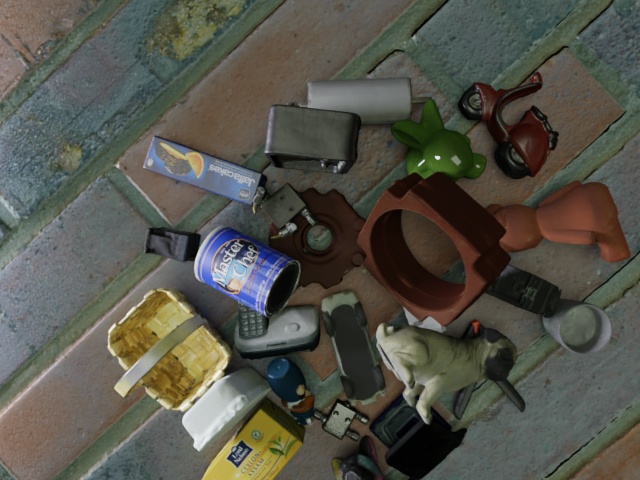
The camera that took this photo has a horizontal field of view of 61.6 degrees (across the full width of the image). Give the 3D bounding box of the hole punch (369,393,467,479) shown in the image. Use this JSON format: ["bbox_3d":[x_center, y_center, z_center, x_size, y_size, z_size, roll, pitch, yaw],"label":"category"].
[{"bbox_3d":[0.161,0.334,0.922,0.142,0.092,0.115,-46,120,2],"label":"hole punch"}]

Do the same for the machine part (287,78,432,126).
[{"bbox_3d":[0.066,-0.229,0.897,0.243,0.079,0.079,-2,93,5],"label":"machine part"}]

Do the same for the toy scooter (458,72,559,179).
[{"bbox_3d":[0.330,-0.199,0.884,0.135,0.075,0.184,-34,86,3],"label":"toy scooter"}]

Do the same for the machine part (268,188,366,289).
[{"bbox_3d":[-0.002,-0.003,0.923,0.179,0.056,0.179,0,92,5],"label":"machine part"}]

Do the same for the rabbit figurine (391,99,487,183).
[{"bbox_3d":[0.195,-0.141,0.845,0.121,0.170,0.159,-34,91,3],"label":"rabbit figurine"}]

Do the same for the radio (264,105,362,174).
[{"bbox_3d":[-0.011,-0.148,0.832,0.131,0.229,0.073,6,94,-1],"label":"radio"}]

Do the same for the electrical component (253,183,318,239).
[{"bbox_3d":[-0.062,-0.049,0.878,0.078,0.045,0.102,-35,86,7],"label":"electrical component"}]

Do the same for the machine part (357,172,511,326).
[{"bbox_3d":[0.168,0.013,0.814,0.201,0.200,0.087,44,53,16],"label":"machine part"}]

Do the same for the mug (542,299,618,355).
[{"bbox_3d":[0.421,0.137,0.876,0.110,0.107,0.080,20,95,-2],"label":"mug"}]

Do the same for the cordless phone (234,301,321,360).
[{"bbox_3d":[-0.077,0.108,0.929,0.147,0.088,0.184,-9,73,4],"label":"cordless phone"}]

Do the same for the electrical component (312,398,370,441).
[{"bbox_3d":[0.036,0.315,0.951,0.094,0.021,0.063,28,94,3],"label":"electrical component"}]

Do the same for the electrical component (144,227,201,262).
[{"bbox_3d":[-0.235,0.011,0.929,0.119,0.075,0.047,10,94,7],"label":"electrical component"}]

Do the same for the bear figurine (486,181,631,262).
[{"bbox_3d":[0.380,-0.017,0.880,0.196,0.120,0.131,-22,136,29],"label":"bear figurine"}]

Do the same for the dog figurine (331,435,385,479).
[{"bbox_3d":[0.110,0.455,0.919,0.108,0.191,0.219,-37,56,8],"label":"dog figurine"}]

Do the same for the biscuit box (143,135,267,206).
[{"bbox_3d":[-0.195,-0.117,0.927,0.203,0.059,0.062,19,94,2],"label":"biscuit box"}]

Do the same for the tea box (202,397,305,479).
[{"bbox_3d":[-0.114,0.375,0.941,0.098,0.068,0.169,38,95,1],"label":"tea box"}]

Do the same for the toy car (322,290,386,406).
[{"bbox_3d":[0.058,0.188,0.929,0.073,0.056,0.201,-17,93,-2],"label":"toy car"}]

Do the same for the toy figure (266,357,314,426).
[{"bbox_3d":[-0.043,0.261,0.917,0.058,0.064,0.154,-30,129,-8],"label":"toy figure"}]

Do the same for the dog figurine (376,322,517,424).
[{"bbox_3d":[0.202,0.170,0.855,0.190,0.121,0.172,-31,109,-7],"label":"dog figurine"}]

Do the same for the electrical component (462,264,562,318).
[{"bbox_3d":[0.302,0.070,0.868,0.114,0.134,0.058,23,92,-41],"label":"electrical component"}]
